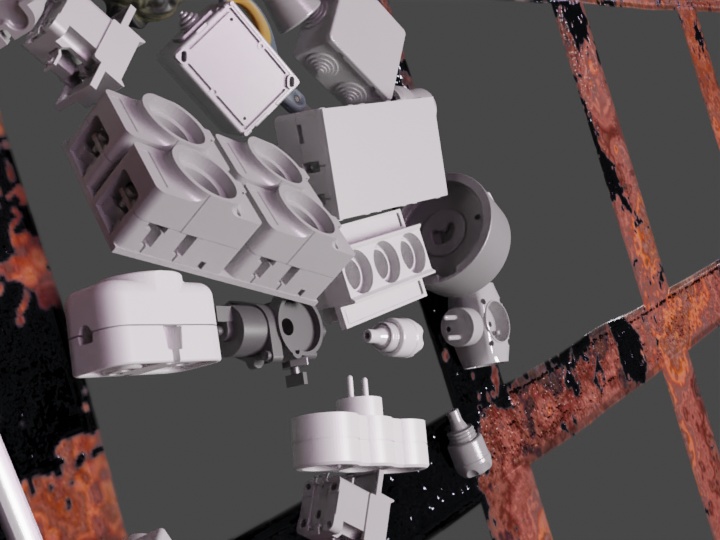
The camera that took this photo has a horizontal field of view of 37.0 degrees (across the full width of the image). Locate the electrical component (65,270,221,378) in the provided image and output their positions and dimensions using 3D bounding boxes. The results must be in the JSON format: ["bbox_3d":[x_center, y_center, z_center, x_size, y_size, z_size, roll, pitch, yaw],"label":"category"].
[{"bbox_3d":[-0.140,0.035,0.698,0.095,0.054,0.059,3,74,-52],"label":"electrical component"}]

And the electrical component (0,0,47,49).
[{"bbox_3d":[-0.224,-0.173,0.660,0.058,0.078,0.057,54,21,-30],"label":"electrical component"}]

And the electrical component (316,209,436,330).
[{"bbox_3d":[0.000,0.000,0.887,0.121,0.063,0.078,-19,92,-54],"label":"electrical component"}]

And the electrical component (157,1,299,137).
[{"bbox_3d":[-0.105,-0.155,0.803,0.061,0.061,0.096,-47,115,-11],"label":"electrical component"}]

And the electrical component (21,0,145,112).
[{"bbox_3d":[-0.187,-0.151,0.721,0.064,0.042,0.081,43,45,-33],"label":"electrical component"}]

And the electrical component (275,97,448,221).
[{"bbox_3d":[0.001,-0.094,0.911,0.150,0.062,0.089,-16,99,-49],"label":"electrical component"}]

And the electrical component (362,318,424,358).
[{"bbox_3d":[0.026,0.058,0.923,0.061,0.035,0.035,7,71,-49],"label":"electrical component"}]

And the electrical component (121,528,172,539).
[{"bbox_3d":[-0.134,0.184,0.646,0.047,0.066,0.076,61,9,-16],"label":"electrical component"}]

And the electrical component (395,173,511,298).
[{"bbox_3d":[0.085,-0.027,0.976,0.060,0.108,0.108,33,52,-49],"label":"electrical component"}]

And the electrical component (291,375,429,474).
[{"bbox_3d":[0.000,0.120,0.849,0.138,0.052,0.073,15,65,-49],"label":"electrical component"}]

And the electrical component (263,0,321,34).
[{"bbox_3d":[-0.070,-0.239,0.910,0.065,0.044,0.044,51,41,-20],"label":"electrical component"}]

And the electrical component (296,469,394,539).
[{"bbox_3d":[-0.012,0.188,0.816,0.064,0.042,0.081,37,49,-37],"label":"electrical component"}]

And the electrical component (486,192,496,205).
[{"bbox_3d":[0.096,-0.056,1.047,0.076,0.047,0.065,61,39,-16],"label":"electrical component"}]

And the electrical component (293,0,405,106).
[{"bbox_3d":[-0.009,-0.203,0.967,0.100,0.048,0.099,40,48,-36],"label":"electrical component"}]

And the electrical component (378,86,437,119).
[{"bbox_3d":[0.039,-0.150,1.013,0.055,0.045,0.045,-6,82,-53],"label":"electrical component"}]

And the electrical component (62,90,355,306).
[{"bbox_3d":[-0.097,-0.049,0.743,0.186,0.060,0.105,18,31,-48],"label":"electrical component"}]

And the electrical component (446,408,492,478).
[{"bbox_3d":[0.095,0.155,0.974,0.035,0.035,0.061,-27,96,-53],"label":"electrical component"}]

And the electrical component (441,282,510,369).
[{"bbox_3d":[0.103,0.053,1.016,0.079,0.044,0.077,1,76,-52],"label":"electrical component"}]
